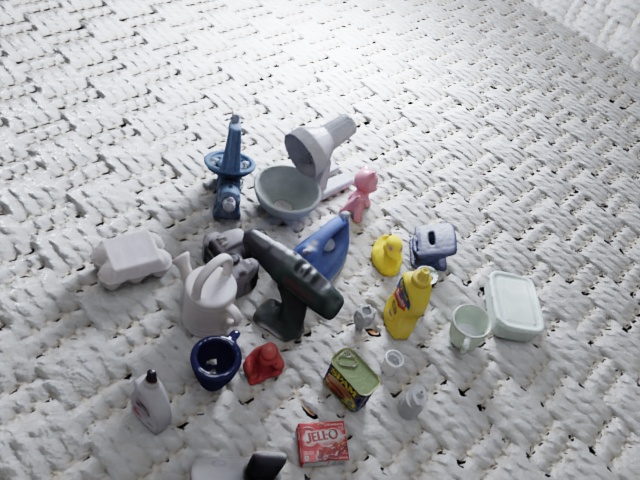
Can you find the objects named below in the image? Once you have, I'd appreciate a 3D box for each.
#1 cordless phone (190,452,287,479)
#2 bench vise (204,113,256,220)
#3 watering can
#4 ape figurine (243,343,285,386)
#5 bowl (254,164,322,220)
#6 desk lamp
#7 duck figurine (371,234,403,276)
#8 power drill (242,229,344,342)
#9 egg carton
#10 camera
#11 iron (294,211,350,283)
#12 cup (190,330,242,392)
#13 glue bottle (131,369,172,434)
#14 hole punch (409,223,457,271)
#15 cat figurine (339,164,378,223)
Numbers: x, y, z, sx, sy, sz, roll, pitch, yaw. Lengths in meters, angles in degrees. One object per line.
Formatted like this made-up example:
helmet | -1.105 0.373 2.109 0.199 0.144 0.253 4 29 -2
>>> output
cordless phone | -0.127 0.362 0.902 0.148 0.185 0.094 5 49 -13
bench vise | -0.193 -0.165 1.315 0.122 0.220 0.207 -10 54 -25
watering can | -0.217 0.094 1.100 0.173 0.194 0.101 23 47 3
ape figurine | -0.103 0.227 1.090 0.078 0.092 0.076 17 47 -3
bowl | -0.083 -0.104 1.396 0.167 0.075 0.167 9 48 -10
desk lamp | 0.005 -0.208 1.418 0.204 0.213 0.117 -29 64 -35
duck figurine | 0.167 0.022 1.357 0.078 0.086 0.104 4 49 -14
power drill | -0.069 0.102 1.130 0.229 0.208 0.076 30 48 10
egg carton | -0.387 0.041 1.178 0.151 0.069 0.107 -17 57 -29
camera | -0.167 0.029 1.236 0.137 0.101 0.143 -24 60 -32
iron | 0.012 0.005 1.286 0.118 0.141 0.259 32 49 11
cup | -0.188 0.228 1.061 0.091 0.095 0.118 28 48 8
glue bottle | -0.281 0.258 0.952 0.078 0.173 0.037 36 49 15
hole punch | 0.274 0.012 1.396 0.101 0.091 0.108 10 48 -8
cat figurine | 0.107 -0.127 1.446 0.067 0.118 0.128 24 47 5
